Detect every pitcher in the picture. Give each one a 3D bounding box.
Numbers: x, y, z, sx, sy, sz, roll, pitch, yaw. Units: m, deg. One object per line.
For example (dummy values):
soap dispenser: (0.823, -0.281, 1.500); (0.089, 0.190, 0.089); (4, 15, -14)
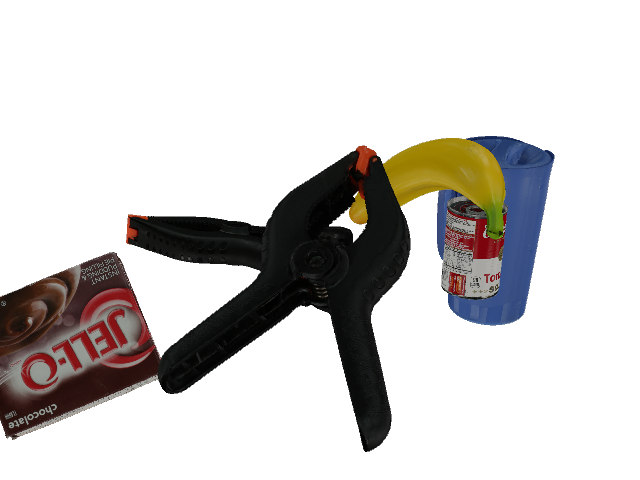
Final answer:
pitcher: (0.227, -0.010, 1.441); (0.149, 0.243, 0.145); (4, 23, 4)

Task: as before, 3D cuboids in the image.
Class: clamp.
clamp: (-0.072, 0.005, 0.954); (0.210, 0.036, 0.164); (6, 12, -2)
clamp: (0.007, 0.027, 0.550); (0.120, 0.171, 0.039); (24, -26, 17)

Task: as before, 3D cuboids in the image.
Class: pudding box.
pudding box: (-0.172, 0.071, 0.720); (0.113, 0.090, 0.039); (-23, -11, -10)

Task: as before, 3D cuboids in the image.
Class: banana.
banana: (0.079, -0.042, 0.786); (0.037, 0.069, 0.198); (31, -10, -24)

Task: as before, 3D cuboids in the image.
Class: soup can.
soup can: (0.173, 0.008, 1.207); (0.068, 0.102, 0.068); (2, 21, -1)
